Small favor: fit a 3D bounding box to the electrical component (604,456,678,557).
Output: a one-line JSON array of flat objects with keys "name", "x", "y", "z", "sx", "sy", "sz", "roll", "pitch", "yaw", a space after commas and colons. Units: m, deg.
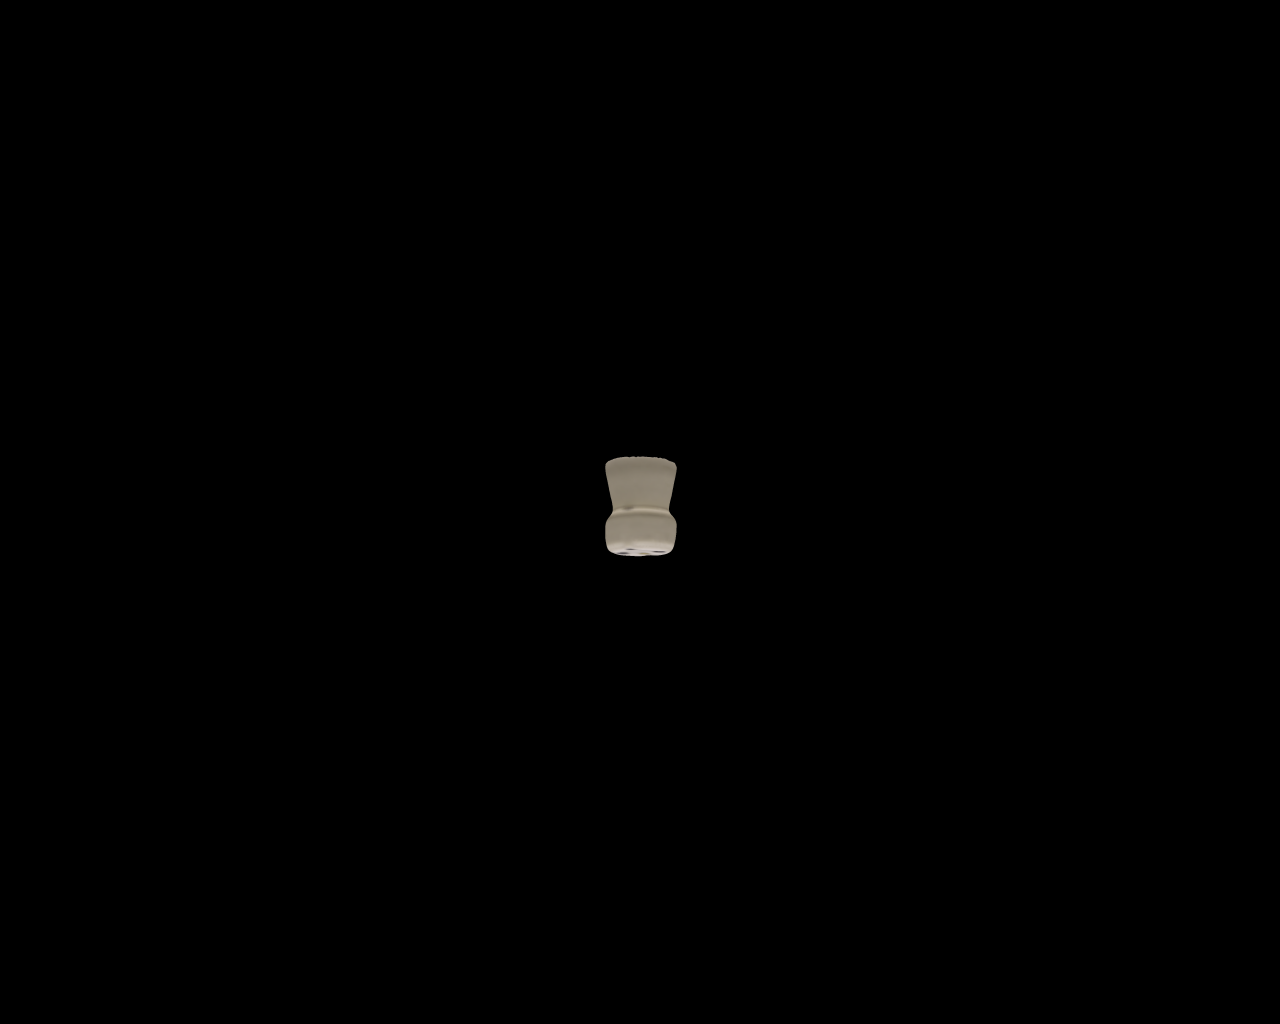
[{"name": "electrical component", "x": 0.001, "y": -0.003, "z": 0.650, "sx": 0.045, "sy": 0.055, "sz": 0.045, "roll": 0, "pitch": -11, "yaw": 0}]
